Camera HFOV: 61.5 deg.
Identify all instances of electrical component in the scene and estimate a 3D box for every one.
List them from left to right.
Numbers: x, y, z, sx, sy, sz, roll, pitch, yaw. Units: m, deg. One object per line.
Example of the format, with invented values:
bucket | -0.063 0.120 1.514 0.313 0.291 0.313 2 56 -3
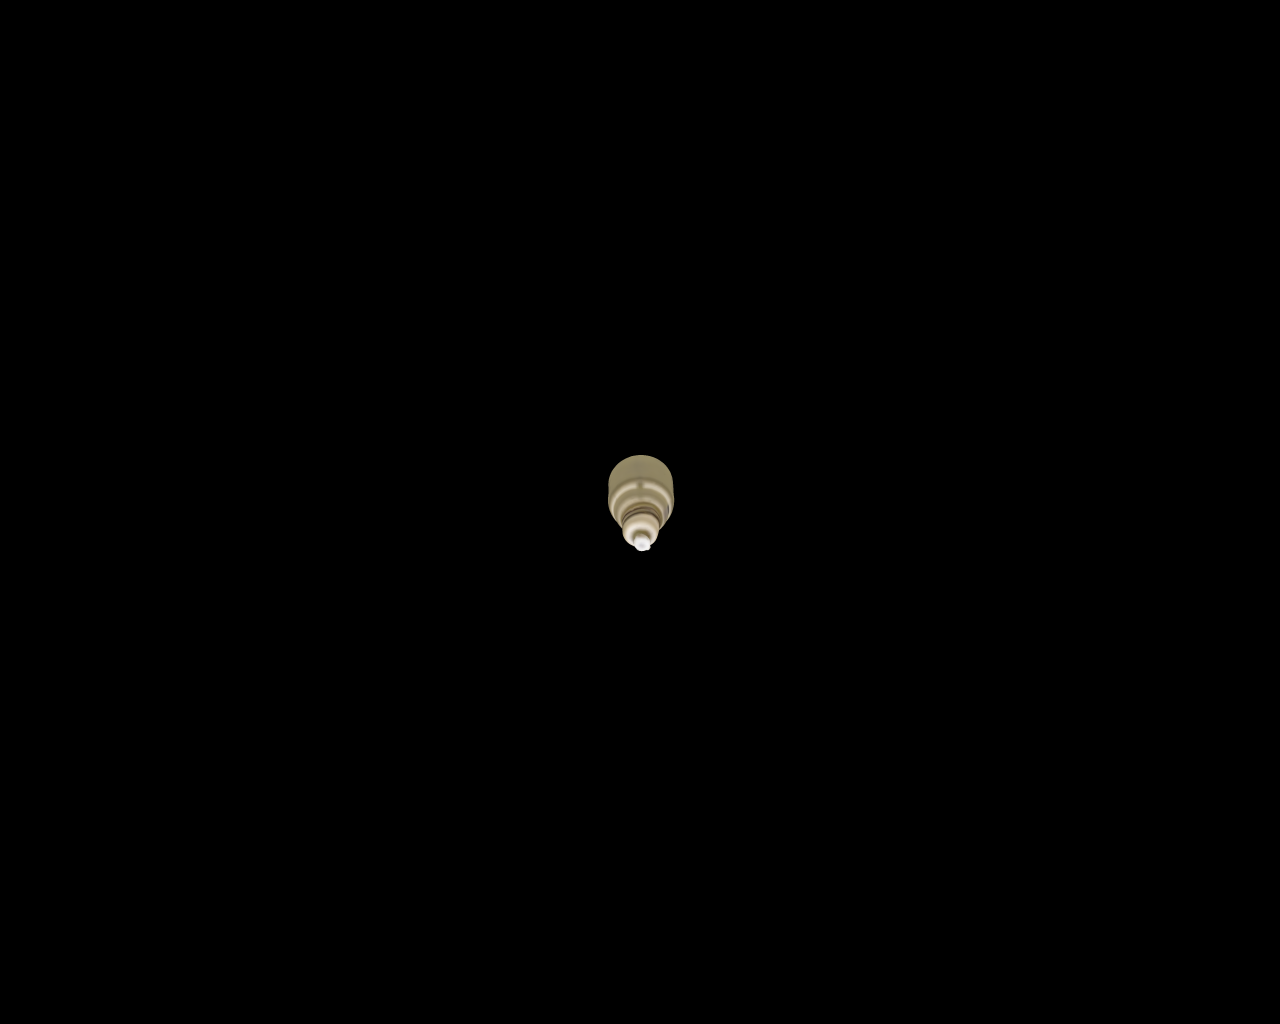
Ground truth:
electrical component | 0.001 -0.003 0.650 0.040 0.040 0.078 0 34 0
